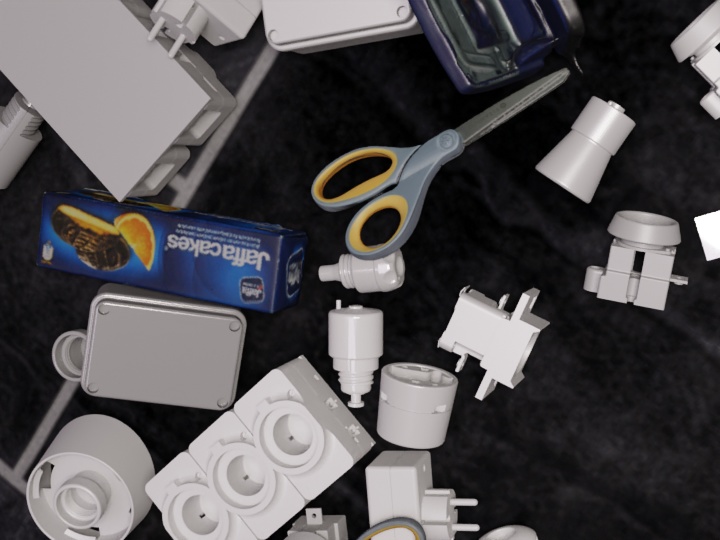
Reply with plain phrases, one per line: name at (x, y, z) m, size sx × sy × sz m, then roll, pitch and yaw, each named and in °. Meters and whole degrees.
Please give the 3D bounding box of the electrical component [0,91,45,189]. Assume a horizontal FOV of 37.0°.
electrical component at (-0.277, -0.109, 0.856) m, size 0.043 × 0.043 × 0.081 m, roll 43°, pitch 106°, yaw 9°

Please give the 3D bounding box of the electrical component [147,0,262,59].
electrical component at (-0.124, -0.186, 0.764) m, size 0.047 × 0.083 × 0.075 m, roll 5°, pitch 63°, yaw 56°

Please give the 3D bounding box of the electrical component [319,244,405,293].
electrical component at (0.000, 0.000, 0.786) m, size 0.061 × 0.035 × 0.035 m, roll -5°, pitch 94°, yaw 20°

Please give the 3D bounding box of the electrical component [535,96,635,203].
electrical component at (0.155, -0.084, 0.727) m, size 0.044 × 0.044 × 0.065 m, roll 35°, pitch 100°, yaw 11°

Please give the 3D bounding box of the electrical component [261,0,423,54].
electrical component at (-0.011, -0.199, 0.757) m, size 0.113 × 0.057 × 0.078 m, roll -6°, pitch 94°, yaw 18°

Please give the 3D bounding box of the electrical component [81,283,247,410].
electrical component at (-0.146, 0.057, 0.802) m, size 0.113 × 0.057 × 0.078 m, roll 8°, pitch 99°, yaw -11°

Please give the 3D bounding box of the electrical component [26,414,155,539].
electrical component at (-0.217, 0.174, 0.869) m, size 0.099 × 0.064 × 0.099 m, roll 3°, pitch 108°, yaw 9°

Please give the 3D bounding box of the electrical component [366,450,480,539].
electrical component at (0.049, 0.178, 0.783) m, size 0.076 × 0.047 × 0.083 m, roll -3°, pitch 95°, yaw 17°

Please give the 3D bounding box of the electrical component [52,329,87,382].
electrical component at (-0.215, 0.065, 0.853) m, size 0.040 × 0.046 × 0.040 m, roll 2°, pitch 96°, yaw 17°

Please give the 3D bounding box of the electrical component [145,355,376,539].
electrical component at (-0.078, 0.149, 0.811) m, size 0.150 × 0.062 × 0.089 m, roll -42°, pitch 83°, yaw 17°

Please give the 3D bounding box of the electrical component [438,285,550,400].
electrical component at (0.093, 0.046, 0.759) m, size 0.064 × 0.042 × 0.081 m, roll 27°, pitch 102°, yaw 14°

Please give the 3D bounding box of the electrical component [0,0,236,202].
electrical component at (-0.195, -0.156, 0.816) m, size 0.105 × 0.060 × 0.186 m, roll -45°, pitch 82°, yaw 16°

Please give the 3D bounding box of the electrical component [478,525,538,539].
electrical component at (0.111, 0.218, 0.771) m, size 0.048 × 0.048 × 0.062 m, roll -17°, pitch 98°, yaw 18°

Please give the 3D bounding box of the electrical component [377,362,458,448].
electrical component at (0.040, 0.098, 0.774) m, size 0.055 × 0.055 × 0.047 m, roll 11°, pitch 102°, yaw 16°

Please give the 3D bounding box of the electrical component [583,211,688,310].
electrical component at (0.188, -0.008, 0.722) m, size 0.066 × 0.048 × 0.055 m, roll 11°, pitch 106°, yaw 16°

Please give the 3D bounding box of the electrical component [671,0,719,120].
electrical component at (0.235, -0.140, 0.694) m, size 0.055 × 0.048 × 0.066 m, roll 45°, pitch 106°, yaw 0°

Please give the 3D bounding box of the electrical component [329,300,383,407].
electrical component at (-0.003, 0.061, 0.790) m, size 0.040 × 0.040 × 0.078 m, roll 2°, pitch 96°, yaw 17°

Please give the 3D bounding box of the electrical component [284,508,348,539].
electrical component at (-0.034, 0.214, 0.808) m, size 0.048 × 0.055 × 0.066 m, roll -5°, pitch 94°, yaw 17°
